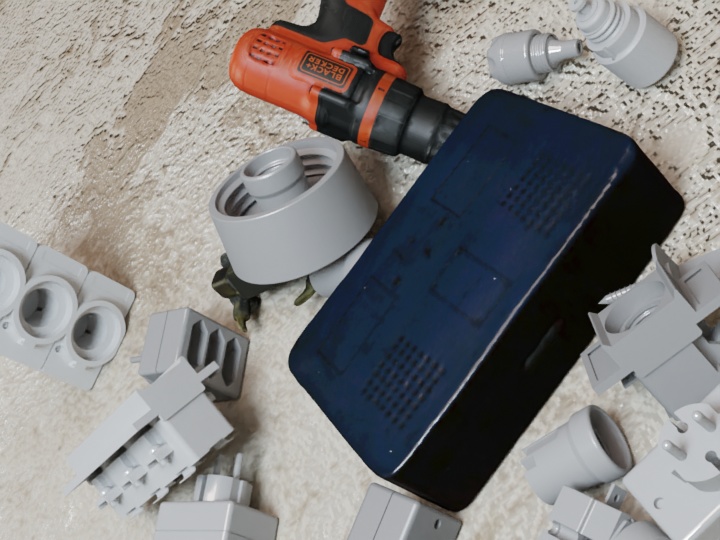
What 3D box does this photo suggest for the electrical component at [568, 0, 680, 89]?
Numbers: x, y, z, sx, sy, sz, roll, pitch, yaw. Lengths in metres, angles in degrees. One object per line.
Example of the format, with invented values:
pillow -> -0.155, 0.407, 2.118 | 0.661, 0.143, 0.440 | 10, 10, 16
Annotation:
electrical component -> 0.156, -0.141, 0.648 | 0.040, 0.078, 0.040 | -36, 40, 38

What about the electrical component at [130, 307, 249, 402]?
electrical component -> -0.133, 0.064, 0.776 | 0.077, 0.066, 0.047 | -11, 60, 35

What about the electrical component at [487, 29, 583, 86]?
electrical component -> 0.117, -0.142, 0.708 | 0.061, 0.035, 0.035 | -2, 65, 37

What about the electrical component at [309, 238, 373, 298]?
electrical component -> 0.000, 0.000, 0.716 | 0.055, 0.045, 0.045 | 9, 72, 42

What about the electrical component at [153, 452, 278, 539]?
electrical component -> -0.092, 0.157, 0.702 | 0.066, 0.047, 0.076 | -10, 60, 36

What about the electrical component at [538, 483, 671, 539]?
electrical component -> 0.122, 0.141, 0.533 | 0.055, 0.048, 0.066 | 18, 78, 52

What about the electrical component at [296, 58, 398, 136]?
electrical component -> -0.005, -0.130, 0.799 | 0.081, 0.042, 0.063 | -45, 49, 11

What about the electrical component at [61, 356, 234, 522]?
electrical component -> -0.141, 0.118, 0.724 | 0.121, 0.063, 0.079 | -41, -1, 44

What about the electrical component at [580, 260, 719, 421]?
electrical component -> 0.156, 0.038, 0.546 | 0.081, 0.063, 0.042 | -40, 13, 16

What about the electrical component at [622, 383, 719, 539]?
electrical component -> 0.165, 0.086, 0.506 | 0.083, 0.076, 0.047 | -47, 45, 9

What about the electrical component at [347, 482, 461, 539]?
electrical component -> 0.029, 0.172, 0.591 | 0.076, 0.047, 0.083 | 13, 75, 44

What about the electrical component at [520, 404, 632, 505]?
electrical component -> 0.113, 0.099, 0.568 | 0.046, 0.040, 0.040 | -36, 48, 27

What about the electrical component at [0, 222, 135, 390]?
electrical component -> -0.262, 0.026, 0.847 | 0.062, 0.150, 0.089 | 13, 75, 44

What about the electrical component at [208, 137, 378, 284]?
electrical component -> -0.049, -0.047, 0.717 | 0.108, 0.060, 0.108 | -19, 30, 12
